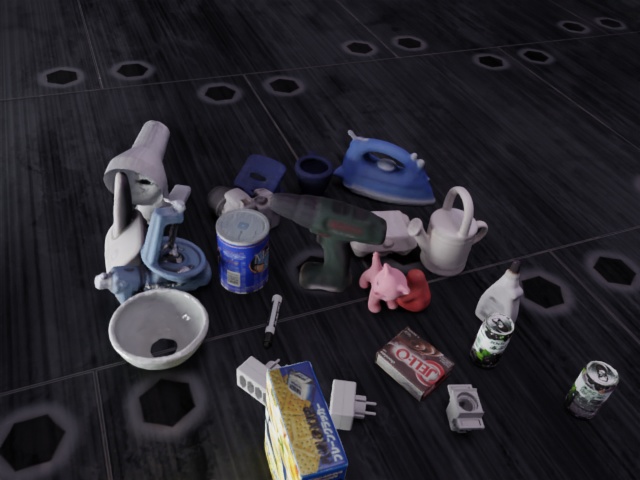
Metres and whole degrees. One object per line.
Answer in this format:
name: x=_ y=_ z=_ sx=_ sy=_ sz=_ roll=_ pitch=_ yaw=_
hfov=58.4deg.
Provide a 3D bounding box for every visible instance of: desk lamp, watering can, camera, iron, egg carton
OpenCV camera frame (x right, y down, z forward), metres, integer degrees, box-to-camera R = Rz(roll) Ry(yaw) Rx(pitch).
desk lamp: x=-0.364 y=-0.133 z=1.226 sx=0.118 sy=0.214 sz=0.203 roll=8 pitch=42 yaw=2
watering can: x=0.271 y=-0.022 z=1.200 sx=0.173 sy=0.194 sz=0.100 roll=-23 pitch=49 yaw=-28
camera: x=-0.177 y=-0.077 z=1.273 sx=0.143 sy=0.101 sz=0.136 roll=-28 pitch=52 yaw=-32
iron: x=0.170 y=-0.179 z=1.399 sx=0.258 sy=0.141 sz=0.119 roll=17 pitch=43 yaw=12
egg carton: x=0.136 y=-0.012 z=1.265 sx=0.150 sy=0.069 sz=0.107 roll=-3 pitch=43 yaw=-10

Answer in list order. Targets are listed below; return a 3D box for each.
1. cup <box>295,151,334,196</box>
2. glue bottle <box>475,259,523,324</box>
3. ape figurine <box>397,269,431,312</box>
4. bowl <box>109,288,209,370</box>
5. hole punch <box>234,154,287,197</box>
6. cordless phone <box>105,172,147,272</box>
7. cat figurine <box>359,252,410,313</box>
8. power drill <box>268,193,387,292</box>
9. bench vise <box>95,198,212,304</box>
cup: x=-0.018 y=-0.151 z=1.379 sx=0.092 sy=0.095 sz=0.117 roll=-1 pitch=43 yaw=-8
glue bottle: x=0.352 y=0.102 z=1.090 sx=0.037 sy=0.173 sz=0.078 roll=-25 pitch=50 yaw=-29
ape figurine: x=0.187 y=0.094 z=1.138 sx=0.078 sy=0.092 sz=0.076 roll=-30 pitch=53 yaw=-33
bowl: x=-0.280 y=0.169 z=1.010 sx=0.167 sy=0.075 sz=0.167 roll=4 pitch=42 yaw=-3
hole punch: x=-0.140 y=-0.137 z=1.351 sx=0.108 sy=0.091 sz=0.101 roll=20 pitch=44 yaw=15
cordless phone: x=-0.388 y=-0.029 z=1.131 sx=0.094 sy=0.185 sz=0.147 roll=-10 pitch=45 yaw=-17
cat figurine: x=0.128 y=0.079 z=1.128 sx=0.067 sy=0.118 sz=0.127 roll=-8 pitch=44 yaw=-15
power drill: x=0.010 y=0.004 z=1.128 sx=0.229 sy=0.208 sz=0.075 roll=5 pitch=42 yaw=-2
bench vise: x=-0.298 y=0.036 z=1.045 sx=0.121 sy=0.220 sz=0.208 roll=34 pitch=49 yaw=27
